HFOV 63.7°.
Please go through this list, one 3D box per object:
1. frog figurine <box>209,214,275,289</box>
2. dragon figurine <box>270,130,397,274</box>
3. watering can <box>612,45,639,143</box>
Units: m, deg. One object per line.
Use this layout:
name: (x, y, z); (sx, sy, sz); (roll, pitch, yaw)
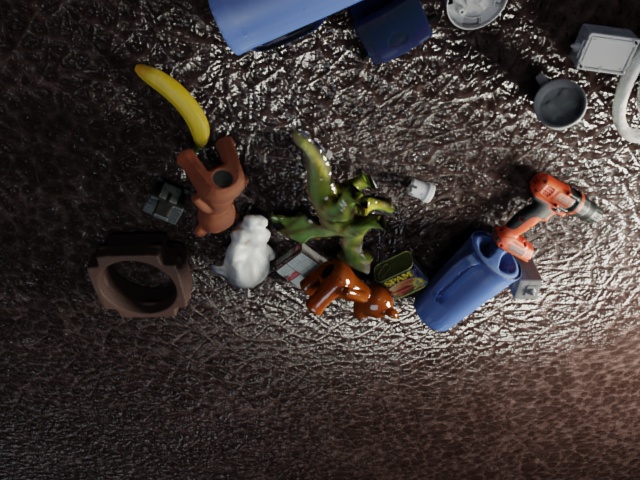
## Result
frog figurine: (-0.146, 0.023, 1.107); (0.157, 0.125, 0.137); (-48, 149, 22)
dragon figurine: (0.003, -0.053, 1.046); (0.240, 0.125, 0.404); (-26, 131, 31)
watering can: (0.627, -0.308, 0.842); (0.224, 0.106, 0.339); (3, 130, -4)
